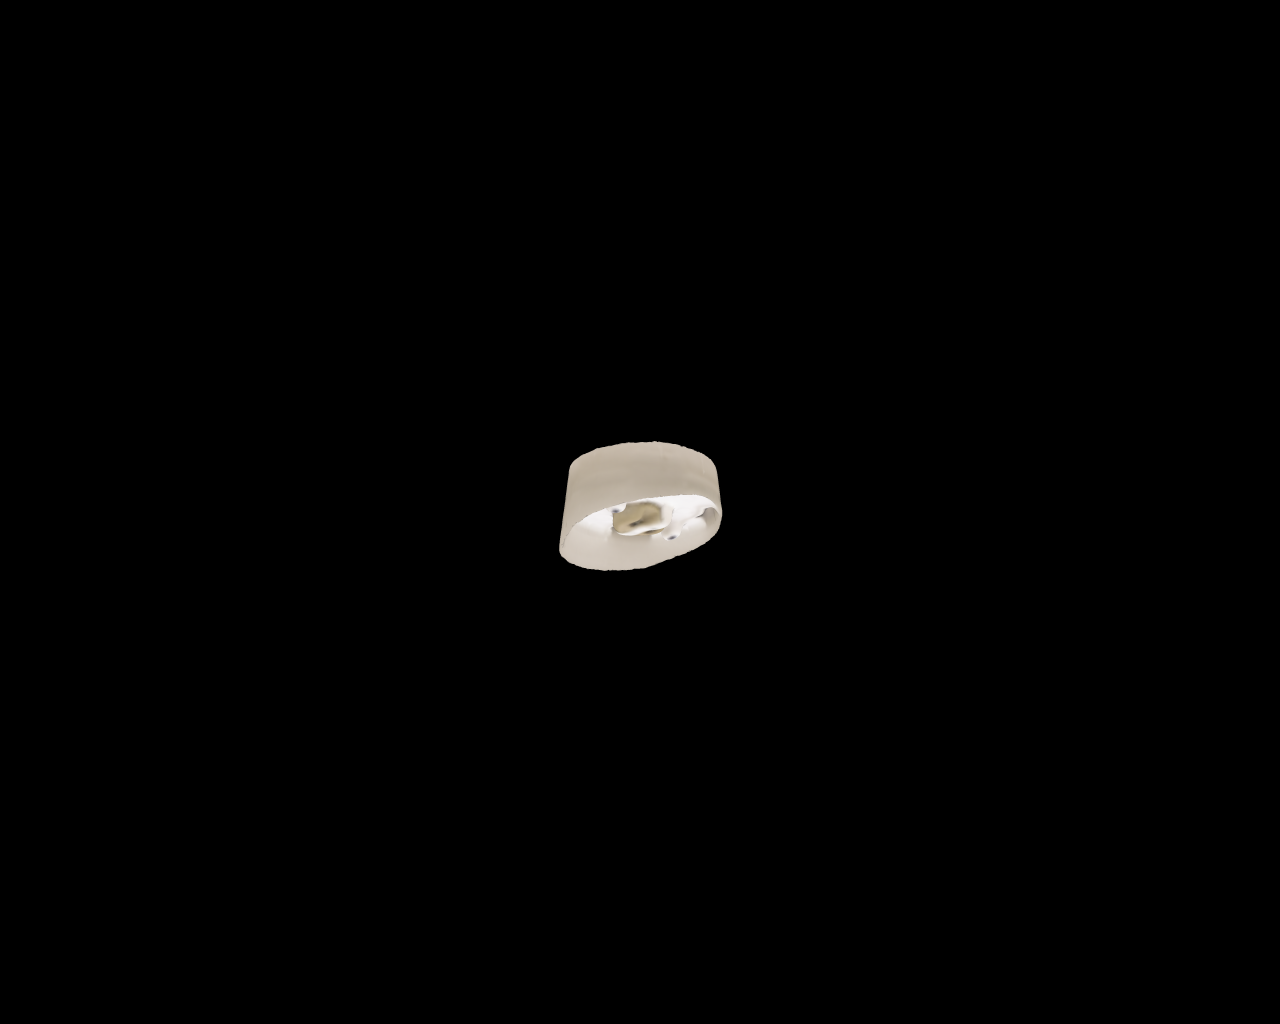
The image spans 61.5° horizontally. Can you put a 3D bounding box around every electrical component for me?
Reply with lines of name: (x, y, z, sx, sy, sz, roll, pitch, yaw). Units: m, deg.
electrical component: (0.001, -0.003, 0.650, 0.099, 0.064, 0.099, 0, -19, 0)
